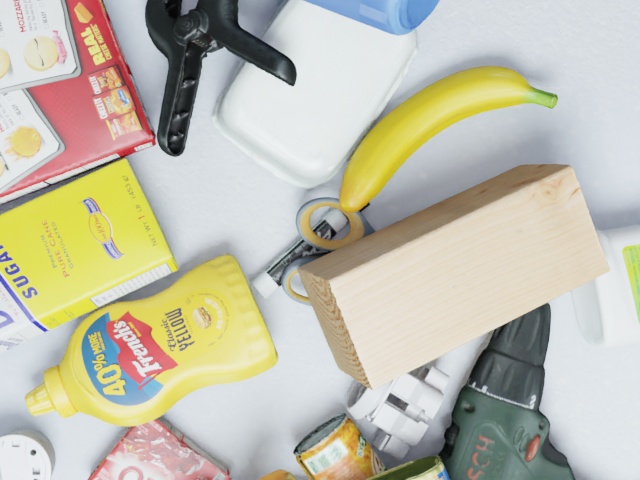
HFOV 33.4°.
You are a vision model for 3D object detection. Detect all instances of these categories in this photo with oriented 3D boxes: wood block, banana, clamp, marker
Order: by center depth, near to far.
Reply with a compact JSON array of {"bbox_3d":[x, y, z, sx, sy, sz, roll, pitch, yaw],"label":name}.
[{"bbox_3d":[0.100,0.023,0.816,0.206,0.090,0.091,-25,101,-12],"label":"wood block"},{"bbox_3d":[-0.098,-0.149,0.820,0.120,0.039,0.171,-34,60,8],"label":"clamp"},{"bbox_3d":[0.090,-0.091,0.854,0.197,0.070,0.037,-29,135,-7],"label":"banana"},{"bbox_3d":[-0.006,0.001,0.864,0.121,0.020,0.020,-43,93,-5],"label":"marker"}]

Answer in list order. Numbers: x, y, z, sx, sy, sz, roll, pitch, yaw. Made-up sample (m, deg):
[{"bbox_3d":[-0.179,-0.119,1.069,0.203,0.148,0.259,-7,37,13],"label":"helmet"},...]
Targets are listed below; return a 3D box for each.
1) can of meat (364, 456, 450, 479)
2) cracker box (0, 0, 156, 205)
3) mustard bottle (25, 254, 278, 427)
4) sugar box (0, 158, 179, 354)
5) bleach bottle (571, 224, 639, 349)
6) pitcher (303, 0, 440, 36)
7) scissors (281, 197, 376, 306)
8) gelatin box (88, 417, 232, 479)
[{"bbox_3d":[0.061,0.217,0.791,0.102,0.057,0.084,-22,91,1],"label":"can of meat"},{"bbox_3d":[-0.253,-0.112,0.815,0.213,0.072,0.164,-22,91,-5],"label":"cracker box"},{"bbox_3d":[-0.136,0.090,0.826,0.191,0.058,0.096,-23,69,-4],"label":"mustard bottle"},{"bbox_3d":[-0.209,0.016,0.821,0.176,0.048,0.093,-26,75,-8],"label":"sugar box"},{"bbox_3d":[0.335,0.019,0.878,0.250,0.068,0.102,-11,90,-8],"label":"bleach bottle"},{"bbox_3d":[-0.016,-0.248,0.778,0.243,0.145,0.149,28,86,16],"label":"pitcher"},{"bbox_3d":[0.064,0.002,0.861,0.201,0.016,0.096,-12,100,-12],"label":"scissors"},{"bbox_3d":[-0.126,0.188,0.843,0.089,0.030,0.073,39,86,-4],"label":"gelatin box"}]
